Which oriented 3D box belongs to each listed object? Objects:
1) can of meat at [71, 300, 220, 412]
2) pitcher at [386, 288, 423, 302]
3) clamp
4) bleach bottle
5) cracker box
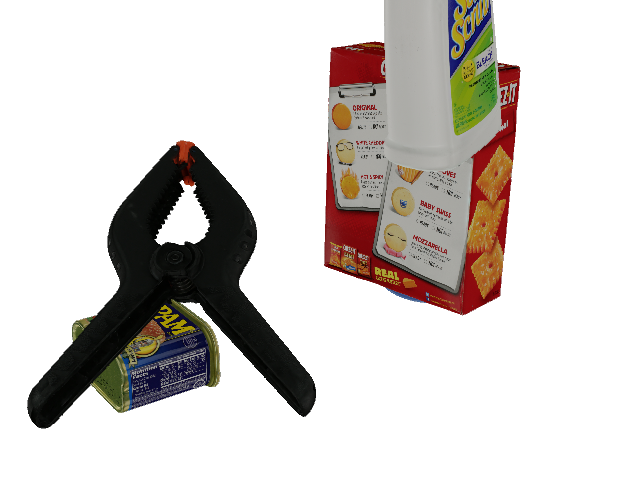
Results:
[{"bbox_3d":[-0.143,0.090,0.863,0.083,0.057,0.102,-15,27,-32],"label":"can of meat"},{"bbox_3d":[0.124,-0.052,1.201,0.149,0.243,0.145,-6,28,-19],"label":"pitcher"},{"bbox_3d":[-0.077,0.025,0.660,0.164,0.210,0.036,3,-37,5],"label":"clamp"},{"bbox_3d":[0.082,-0.183,0.769,0.068,0.251,0.102,15,37,35],"label":"bleach bottle"},{"bbox_3d":[0.087,-0.060,0.958,0.164,0.214,0.071,19,26,38],"label":"cracker box"}]
